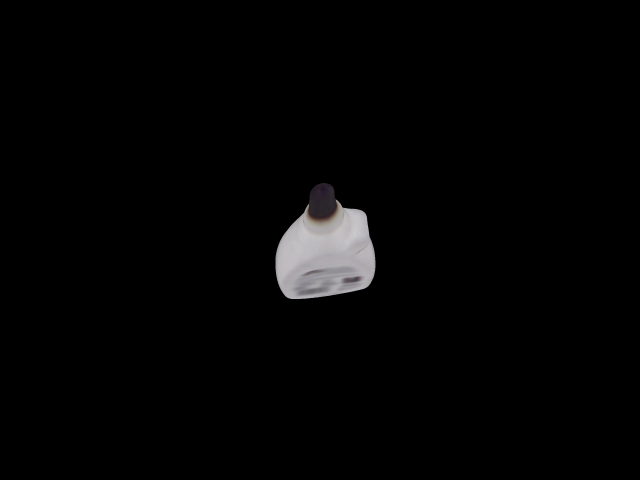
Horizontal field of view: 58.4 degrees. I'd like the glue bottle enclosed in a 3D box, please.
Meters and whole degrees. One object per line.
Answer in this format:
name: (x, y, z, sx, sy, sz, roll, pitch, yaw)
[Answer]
glue bottle: (0.004, 0.001, 0.400, 0.078, 0.173, 0.037, -7, 70, -2)
